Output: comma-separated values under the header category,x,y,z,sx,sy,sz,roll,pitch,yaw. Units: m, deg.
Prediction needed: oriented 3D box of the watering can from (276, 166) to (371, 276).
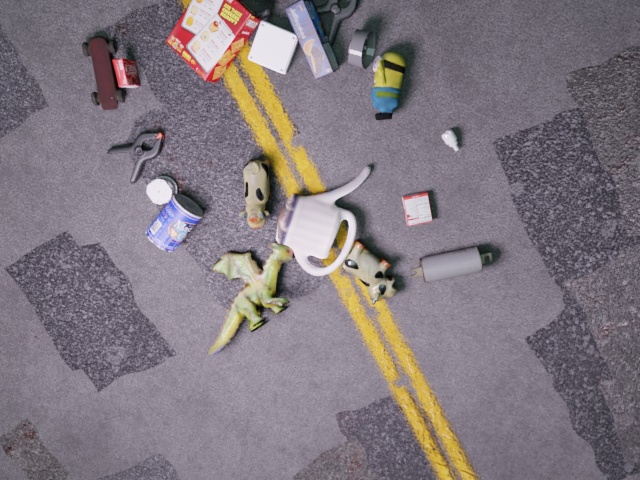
category,x,y,z,sx,sy,sz,roll,pitch,yaw
watering can,0.004,-0.074,1.478,0.224,0.104,0.348,19,90,-2

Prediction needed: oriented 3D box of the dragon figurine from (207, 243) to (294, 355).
category,x,y,z,sx,sy,sz,roll,pitch,yaw
dragon figurine,-0.232,0.151,1.550,0.409,0.122,0.244,-33,82,7
